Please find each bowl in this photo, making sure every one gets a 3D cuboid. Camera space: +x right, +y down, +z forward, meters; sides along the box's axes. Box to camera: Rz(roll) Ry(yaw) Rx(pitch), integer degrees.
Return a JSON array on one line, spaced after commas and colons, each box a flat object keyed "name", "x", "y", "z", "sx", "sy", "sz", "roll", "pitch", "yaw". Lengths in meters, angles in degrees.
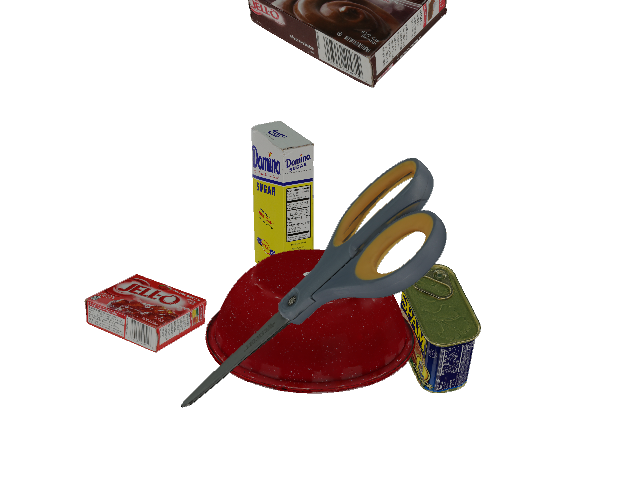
[{"name": "bowl", "x": -0.007, "y": 0.050, "z": 0.810, "sx": 0.162, "sy": 0.055, "sz": 0.162, "roll": 2, "pitch": 25, "yaw": -1}]

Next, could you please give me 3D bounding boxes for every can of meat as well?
[{"name": "can of meat", "x": 0.114, "y": 0.089, "z": 1.061, "sx": 0.057, "sy": 0.084, "sz": 0.102, "roll": -11, "pitch": 47, "yaw": -12}]

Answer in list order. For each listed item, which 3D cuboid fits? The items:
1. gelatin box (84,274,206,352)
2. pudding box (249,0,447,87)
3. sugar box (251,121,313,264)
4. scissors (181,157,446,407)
[{"name": "gelatin box", "x": -0.164, "y": 0.066, "z": 1.004, "sx": 0.089, "sy": 0.030, "sz": 0.073, "roll": 18, "pitch": 27, "yaw": 28}, {"name": "pudding box", "x": 0.019, "y": -0.168, "z": 0.745, "sx": 0.114, "sy": 0.090, "sz": 0.039, "roll": 34, "pitch": -23, "yaw": 21}, {"name": "sugar box", "x": -0.044, "y": -0.040, "z": 1.231, "sx": 0.048, "sy": 0.176, "sz": 0.093, "roll": -14, "pitch": 27, "yaw": -22}, {"name": "scissors", "x": -0.001, "y": 0.039, "z": 0.597, "sx": 0.016, "sy": 0.202, "sz": 0.096, "roll": 39, "pitch": 2, "yaw": -30}]
